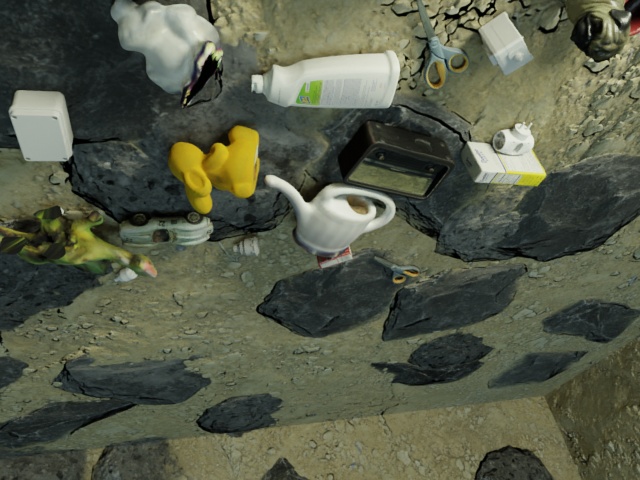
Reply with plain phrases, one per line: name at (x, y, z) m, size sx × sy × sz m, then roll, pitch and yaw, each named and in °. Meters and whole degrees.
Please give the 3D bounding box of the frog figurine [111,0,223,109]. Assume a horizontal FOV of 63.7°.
frog figurine at (-0.236, -0.300, 0.784) m, size 0.159 × 0.125 × 0.135 m, roll 36°, pitch 141°, yaw -3°

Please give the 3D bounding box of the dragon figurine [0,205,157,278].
dragon figurine at (-0.553, 0.029, 1.114) m, size 0.410 × 0.125 × 0.238 m, roll 7°, pitch 153°, yaw 6°

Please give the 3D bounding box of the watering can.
watering can at (0.004, -0.059, 1.170) m, size 0.347 × 0.106 × 0.220 m, roll 8°, pitch 140°, yaw -28°
